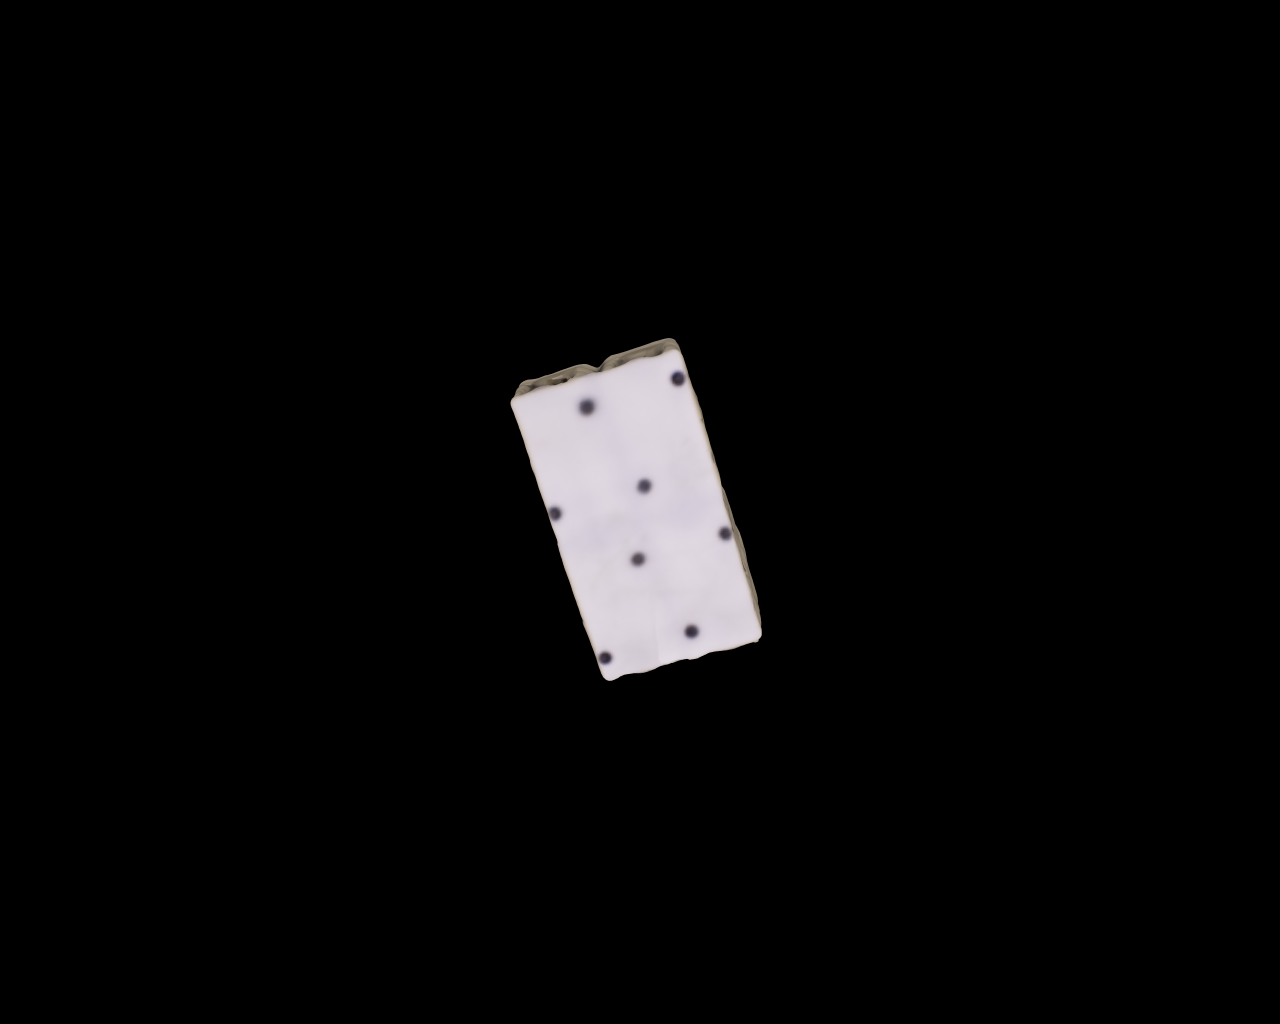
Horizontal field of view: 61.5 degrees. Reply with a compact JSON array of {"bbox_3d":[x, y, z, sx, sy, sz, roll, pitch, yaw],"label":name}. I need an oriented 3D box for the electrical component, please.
[{"bbox_3d":[0.001,-0.003,0.650,0.105,0.186,0.060,-17,15,5],"label":"electrical component"}]
